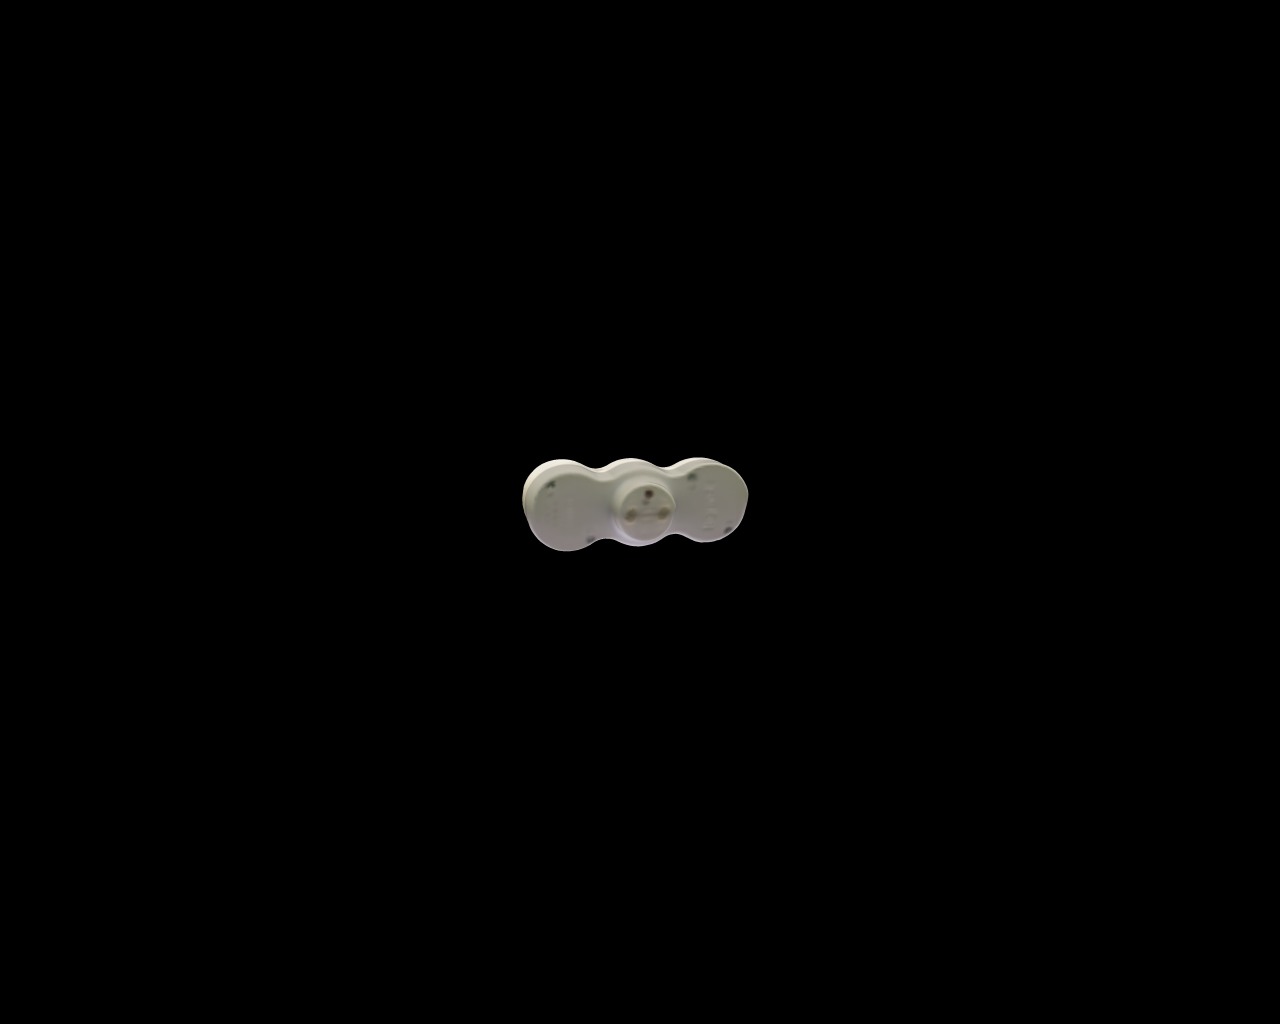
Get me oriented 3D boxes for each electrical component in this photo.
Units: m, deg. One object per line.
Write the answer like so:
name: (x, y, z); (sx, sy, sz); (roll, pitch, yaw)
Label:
electrical component: (0.001, -0.003, 0.650); (0.138, 0.052, 0.074); (-2, 12, -12)
